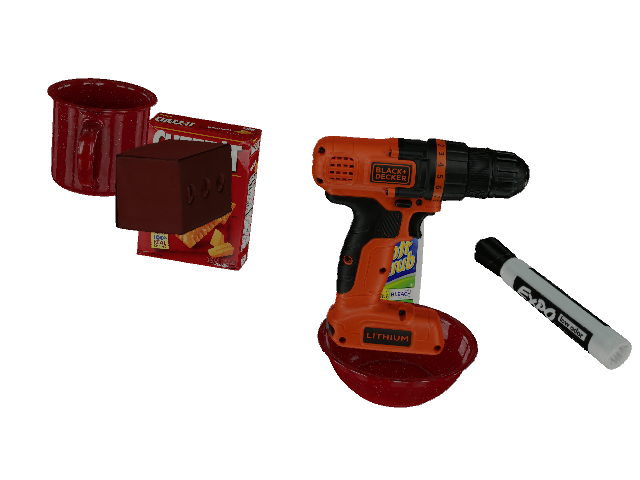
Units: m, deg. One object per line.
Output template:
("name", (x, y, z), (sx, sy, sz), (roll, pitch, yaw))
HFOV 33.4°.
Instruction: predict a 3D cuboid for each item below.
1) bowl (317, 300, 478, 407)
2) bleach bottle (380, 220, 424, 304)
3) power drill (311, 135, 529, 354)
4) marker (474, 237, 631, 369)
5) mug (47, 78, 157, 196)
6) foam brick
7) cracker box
("bowl", (0.077, 0.122, 1.085), (0.162, 0.055, 0.162), (2, 25, -1))
("bleach bottle", (0.078, 0.003, 1.330), (0.102, 0.251, 0.068), (-2, 16, -19))
("power drill", (0.080, 0.003, 0.925), (0.184, 0.188, 0.057), (5, 16, 1))
("marker", (0.130, 0.032, 0.619), (0.020, 0.020, 0.121), (0, 30, -36))
("mug", (-0.192, -0.085, 0.920), (0.093, 0.081, 0.117), (6, 23, -6))
("foam brick", (-0.102, -0.039, 0.747), (0.051, 0.053, 0.078), (7, 17, 21))
("cracker box", (-0.185, -0.072, 1.613), (0.164, 0.214, 0.072), (10, 20, 6))
